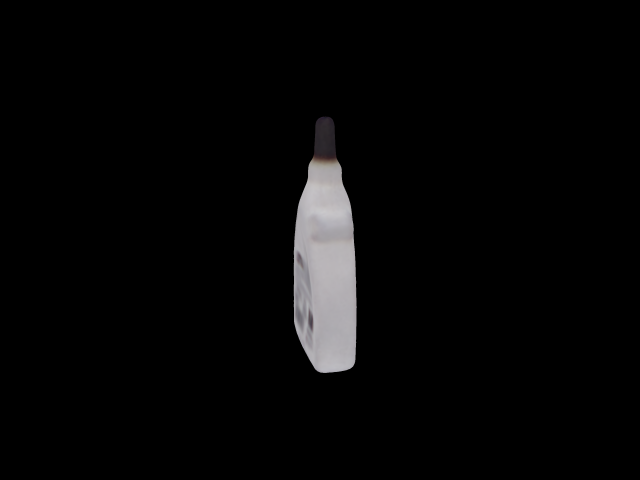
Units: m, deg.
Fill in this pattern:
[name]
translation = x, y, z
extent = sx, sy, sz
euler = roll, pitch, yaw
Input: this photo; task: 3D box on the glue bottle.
[glue bottle]
translation = 0.004, 0.001, 0.400
extent = 0.037, 0.173, 0.078
euler = -6, 24, -14
